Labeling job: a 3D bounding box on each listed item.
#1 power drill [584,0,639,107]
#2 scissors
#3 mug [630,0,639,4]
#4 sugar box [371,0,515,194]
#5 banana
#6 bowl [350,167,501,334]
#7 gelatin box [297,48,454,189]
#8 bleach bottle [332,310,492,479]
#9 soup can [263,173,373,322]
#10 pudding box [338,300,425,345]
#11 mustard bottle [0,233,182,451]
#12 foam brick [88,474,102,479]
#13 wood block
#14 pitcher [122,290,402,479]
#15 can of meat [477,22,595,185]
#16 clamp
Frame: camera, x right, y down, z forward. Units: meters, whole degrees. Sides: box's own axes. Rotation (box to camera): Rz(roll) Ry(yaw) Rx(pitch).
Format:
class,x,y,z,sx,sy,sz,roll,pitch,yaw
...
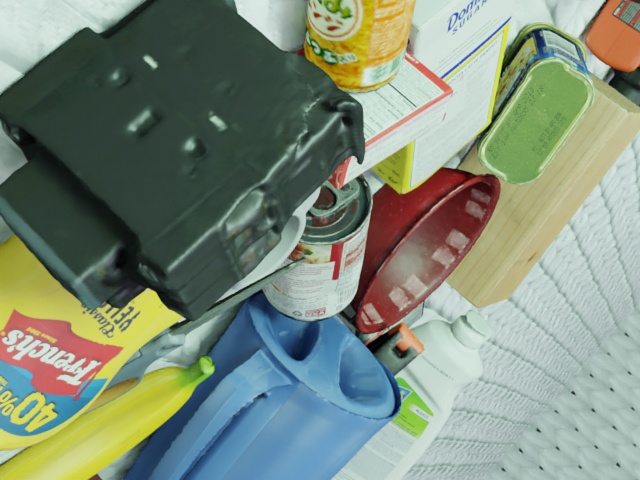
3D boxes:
class,x,y,z,sx,sy,sz,roll,pitch,yaw
power drill,0.296,-0.181,0.972,0.184,0.057,0.187,-58,160,15
scissors,-0.102,0.058,0.575,0.096,0.016,0.202,-3,154,-47
mug,0.237,-0.233,0.737,0.081,0.093,0.117,-46,123,-19
sugar box,0.074,-0.111,0.675,0.093,0.048,0.176,-40,155,-20
banana,-0.154,0.130,0.657,0.197,0.037,0.070,-35,166,-18
bowl,0.068,-0.003,0.839,0.162,0.055,0.162,-40,158,-20
gelatin box,0.016,-0.076,0.583,0.089,0.073,0.030,-35,156,-31
bleach bottle,0.071,0.159,0.972,0.251,0.102,0.068,-49,-167,28
soup can,-0.005,0.001,0.687,0.068,0.068,0.102,-38,157,-24
pudding box,0.052,0.063,0.952,0.090,0.039,0.113,-41,161,-17
mustard bottle,-0.134,0.043,0.507,0.191,0.058,0.096,-43,134,-7
foam brick,-0.177,0.188,0.704,0.078,0.051,0.053,-35,155,-32
wood block,0.178,-0.051,0.923,0.206,0.090,0.090,-56,159,20
pitcher,-0.067,0.160,0.773,0.149,0.145,0.243,29,111,-24
can of meat,0.156,-0.100,0.789,0.102,0.057,0.084,-59,-172,26
clamp,0.002,0.140,0.884,0.210,0.036,0.164,-42,-179,37
